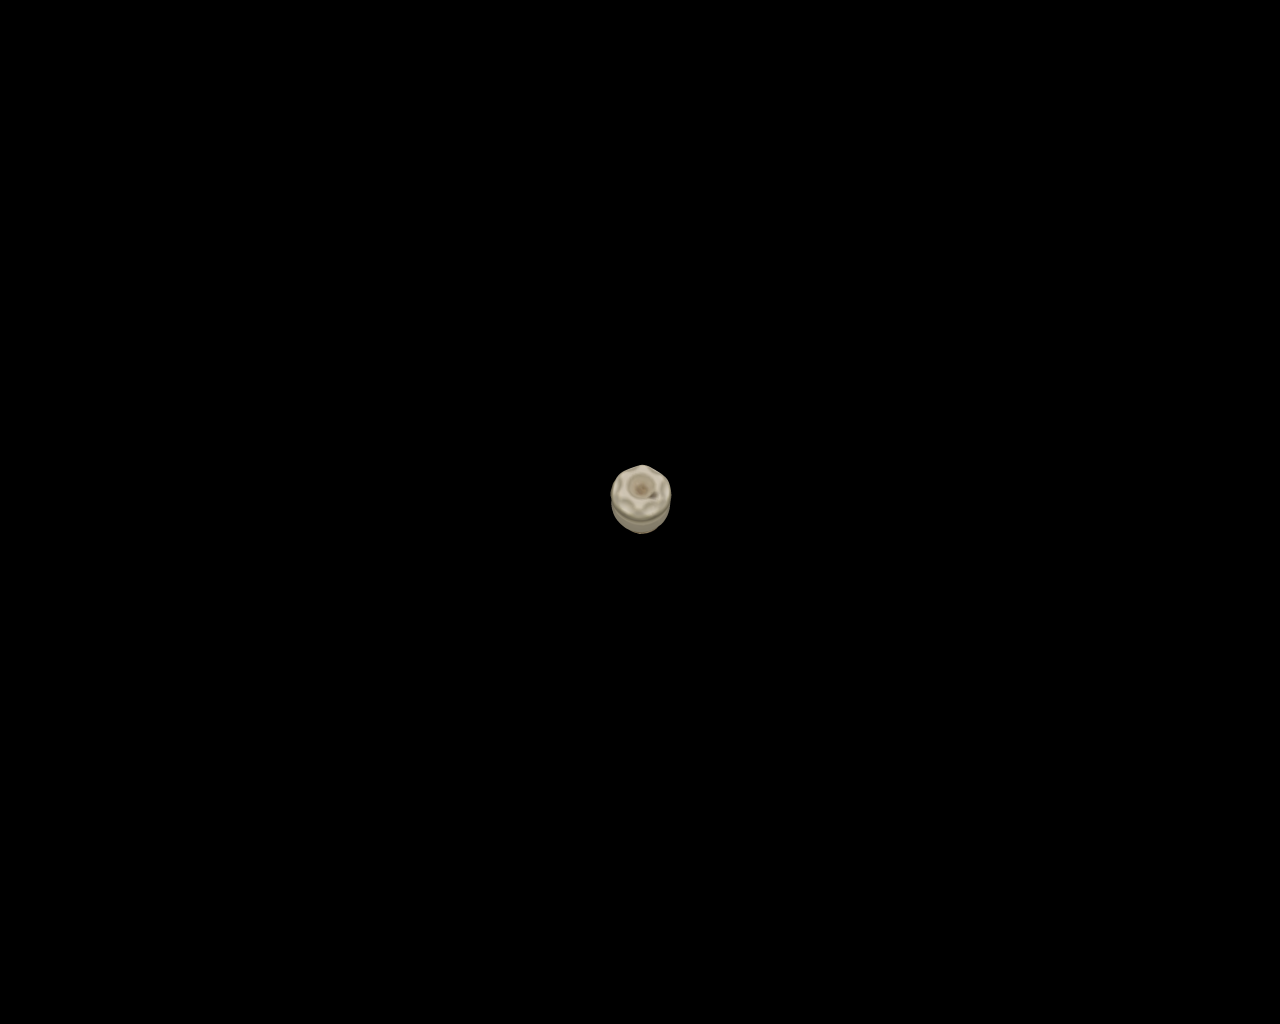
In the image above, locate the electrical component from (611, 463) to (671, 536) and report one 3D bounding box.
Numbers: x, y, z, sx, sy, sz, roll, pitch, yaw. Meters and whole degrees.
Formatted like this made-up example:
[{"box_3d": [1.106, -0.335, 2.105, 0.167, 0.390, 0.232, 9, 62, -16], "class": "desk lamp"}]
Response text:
[{"box_3d": [0.001, -0.003, 0.650, 0.035, 0.035, 0.061, 0, -25, 0], "class": "electrical component"}]
